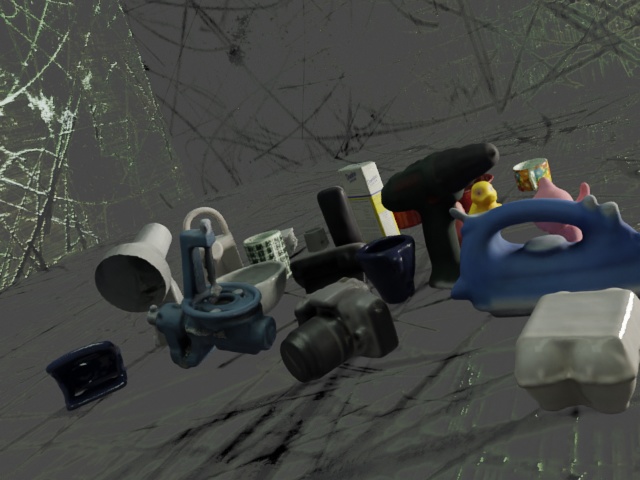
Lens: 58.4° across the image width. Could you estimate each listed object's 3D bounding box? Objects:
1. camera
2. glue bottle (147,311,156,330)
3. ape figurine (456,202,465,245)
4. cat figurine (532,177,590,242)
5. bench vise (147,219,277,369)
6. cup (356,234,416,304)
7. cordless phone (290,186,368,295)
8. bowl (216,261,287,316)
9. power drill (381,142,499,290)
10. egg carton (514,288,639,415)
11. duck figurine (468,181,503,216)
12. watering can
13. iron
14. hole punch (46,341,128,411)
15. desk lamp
[{"bbox_3d":[0.005,0.115,0.747,0.137,0.101,0.142,-28,16,-33],"label":"camera"},{"bbox_3d":[-0.331,0.092,1.147,0.037,0.173,0.078,-15,14,15],"label":"glue bottle"},{"bbox_3d":[0.245,-0.026,1.011,0.077,0.092,0.076,-10,16,34],"label":"ape figurine"},{"bbox_3d":[0.364,-0.043,0.857,0.128,0.118,0.067,-24,14,-22],"label":"cat figurine"},{"bbox_3d":[-0.189,0.086,0.870,0.207,0.220,0.121,-17,13,7],"label":"bench vise"},{"bbox_3d":[0.113,0.051,0.870,0.091,0.095,0.117,-20,13,-4],"label":"cup"},{"bbox_3d":[0.009,0.004,1.010,0.147,0.185,0.094,-16,13,11],"label":"cordless phone"},{"bbox_3d":[-0.129,0.103,1.042,0.167,0.075,0.167,-18,13,5],"label":"bowl"},{"bbox_3d":[0.192,-0.033,0.855,0.076,0.208,0.228,-27,16,-32],"label":"power drill"},{"bbox_3d":[0.248,0.099,0.542,0.107,0.069,0.151,-9,16,36],"label":"egg carton"},{"bbox_3d":[0.319,-0.073,1.112,0.077,0.086,0.104,-19,13,-1],"label":"duck figurine"},{"bbox_3d":[-0.229,0.022,1.246,0.101,0.194,0.172,-27,15,-31],"label":"watering can"},{"bbox_3d":[0.286,0.007,0.708,0.257,0.141,0.119,-10,16,33],"label":"iron"},{"bbox_3d":[-0.374,0.206,0.922,0.109,0.091,0.101,-23,14,-16],"label":"hole punch"},{"bbox_3d":[-0.293,0.084,1.038,0.117,0.214,0.203,-16,13,11],"label":"desk lamp"}]
